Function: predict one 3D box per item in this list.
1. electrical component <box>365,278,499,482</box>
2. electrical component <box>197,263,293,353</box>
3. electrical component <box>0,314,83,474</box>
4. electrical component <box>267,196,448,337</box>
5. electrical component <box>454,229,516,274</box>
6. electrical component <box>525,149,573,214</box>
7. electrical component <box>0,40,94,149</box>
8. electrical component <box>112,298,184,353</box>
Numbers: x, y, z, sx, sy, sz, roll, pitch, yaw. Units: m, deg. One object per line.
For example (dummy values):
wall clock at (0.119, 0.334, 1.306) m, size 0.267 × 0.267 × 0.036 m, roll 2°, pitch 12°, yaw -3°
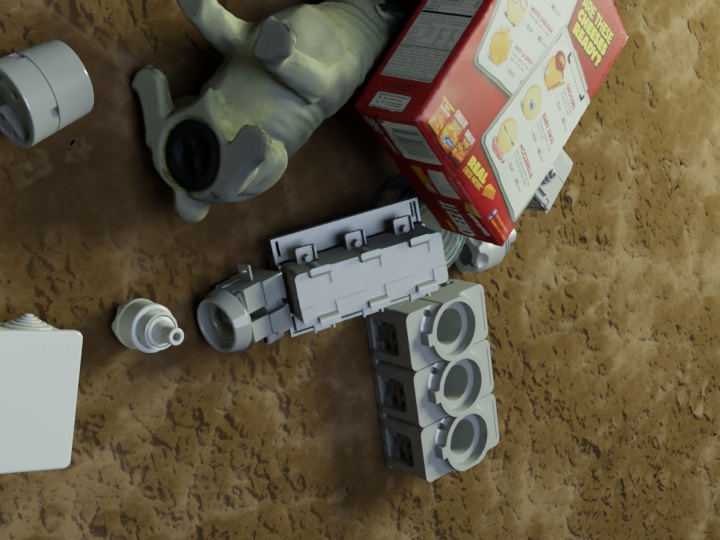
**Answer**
electrical component at (0.065, 0.091, 0.912) m, size 0.089 × 0.062 × 0.150 m, roll -21°, pitch 111°, yaw -37°
electrical component at (-0.085, 0.030, 0.784) m, size 0.055 × 0.048 × 0.066 m, roll -29°, pitch 116°, yaw -42°
electrical component at (-0.227, 0.077, 0.666) m, size 0.100 × 0.048 × 0.099 m, roll 3°, pitch 95°, yaw -41°
electrical component at (0.000, 0.000, 0.815) m, size 0.121 × 0.063 × 0.078 m, roll -17°, pitch 110°, yaw -18°
electrical component at (0.111, -0.023, 0.944) m, size 0.062 × 0.043 × 0.043 m, roll -22°, pitch 112°, yaw -37°
electrical component at (0.134, -0.092, 0.915) m, size 0.062 × 0.096 × 0.061 m, roll 44°, pitch 69°, yaw -37°
electrical component at (-0.197, -0.109, 0.656) m, size 0.047 × 0.055 × 0.055 m, roll -36°, pitch 119°, yaw -35°
electrical component at (-0.140, 0.040, 0.726) m, size 0.035 × 0.061 × 0.035 m, roll -9°, pitch 104°, yaw -40°
